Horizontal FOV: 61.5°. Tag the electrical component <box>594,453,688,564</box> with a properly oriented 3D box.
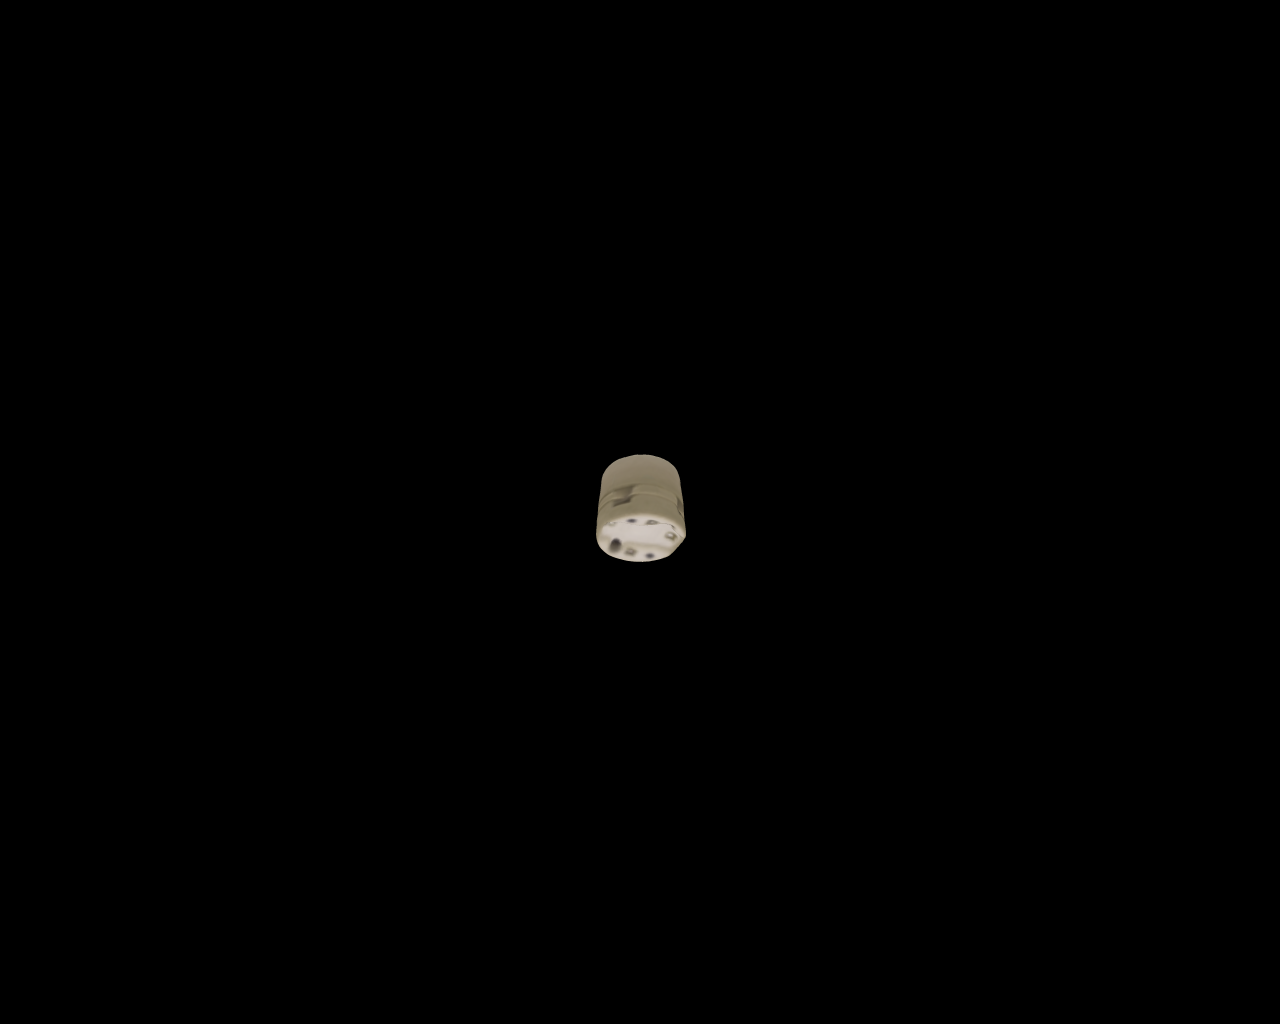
[{"bbox_3d":[0.001,-0.003,0.650,0.055,0.047,0.055,0,-35,0],"label":"electrical component"}]
